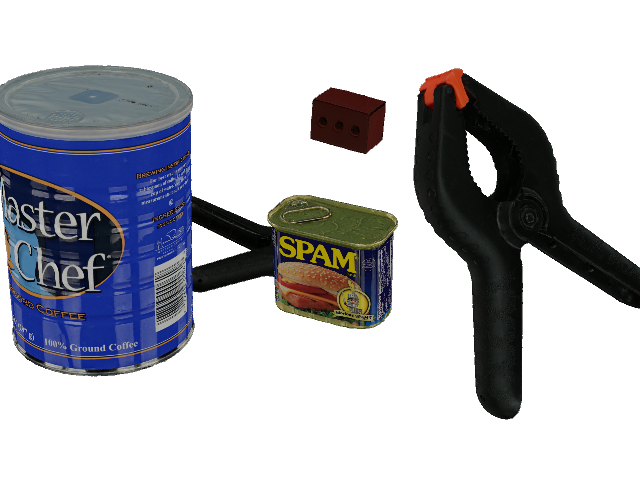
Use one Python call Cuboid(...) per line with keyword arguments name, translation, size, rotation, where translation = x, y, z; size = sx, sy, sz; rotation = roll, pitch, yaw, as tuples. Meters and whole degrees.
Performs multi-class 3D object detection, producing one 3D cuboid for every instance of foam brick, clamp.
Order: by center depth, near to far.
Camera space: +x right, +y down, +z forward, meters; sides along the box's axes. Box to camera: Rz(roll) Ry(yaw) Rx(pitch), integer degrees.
Cuboid(name="clamp", translation=(0.090, 0.000, 0.534), size=(0.120, 0.171, 0.039), rotation=(-43, 12, -28))
Cuboid(name="clamp", translation=(-0.048, 0.016, 1.092), size=(0.210, 0.036, 0.164), rotation=(11, 29, -9))
Cuboid(name="foam brick", translation=(0.033, -0.145, 1.285), size=(0.078, 0.053, 0.051), rotation=(17, 32, 22))

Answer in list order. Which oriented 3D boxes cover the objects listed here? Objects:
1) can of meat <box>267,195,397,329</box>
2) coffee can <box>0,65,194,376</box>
Cuboid(name="can of meat", translation=(0.010, 0.018, 0.864), size=(0.102, 0.084, 0.057), rotation=(13, 33, 23))
Cuboid(name="coffee can", translation=(-0.120, -0.013, 0.579), size=(0.103, 0.140, 0.103), rotation=(2, 26, -1))
